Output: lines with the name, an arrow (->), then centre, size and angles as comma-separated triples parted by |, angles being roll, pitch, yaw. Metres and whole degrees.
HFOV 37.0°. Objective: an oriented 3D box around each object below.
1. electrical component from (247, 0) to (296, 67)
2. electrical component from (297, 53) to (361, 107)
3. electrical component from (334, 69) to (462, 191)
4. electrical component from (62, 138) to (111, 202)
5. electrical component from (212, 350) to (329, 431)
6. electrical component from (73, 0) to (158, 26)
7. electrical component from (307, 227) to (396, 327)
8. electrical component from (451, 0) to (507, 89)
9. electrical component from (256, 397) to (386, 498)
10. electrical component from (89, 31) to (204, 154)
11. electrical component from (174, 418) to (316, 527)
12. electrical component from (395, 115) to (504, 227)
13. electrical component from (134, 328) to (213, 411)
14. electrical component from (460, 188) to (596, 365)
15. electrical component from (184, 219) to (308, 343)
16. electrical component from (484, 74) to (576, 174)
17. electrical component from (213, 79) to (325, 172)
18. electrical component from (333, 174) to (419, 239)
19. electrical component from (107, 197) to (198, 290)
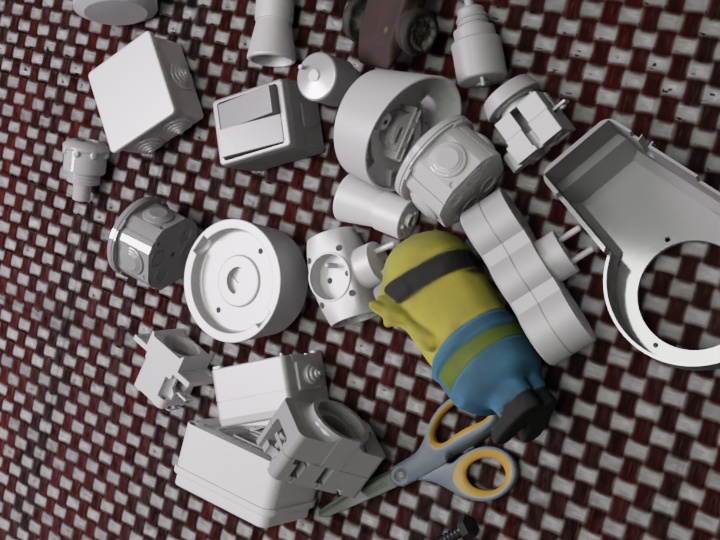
electrical component -> -0.077, -0.219, 0.965 | 0.044, 0.044, 0.065 | 0, 85, 32
electrical component -> -0.019, -0.157, 0.903 | 0.040, 0.078, 0.040 | -1, 88, 33
electrical component -> 0.029, -0.113, 0.863 | 0.064, 0.099, 0.099 | 23, 101, 37
electrical component -> -0.279, -0.101, 1.089 | 0.048, 0.048, 0.062 | 19, 106, 31
electrical component -> -0.072, 0.106, 0.942 | 0.096, 0.062, 0.061 | -14, 82, 32
electrical component -> -0.238, -0.273, 1.045 | 0.080, 0.080, 0.051 | -9, 79, 32
electrical component -> 0.000, 0.000, 0.908 | 0.079, 0.044, 0.077 | -23, 77, 30
electrical component -> 0.092, -0.181, 0.855 | 0.040, 0.040, 0.078 | -13, 82, 32
electrical component -> -0.030, 0.145, 0.893 | 0.055, 0.089, 0.050 | -56, 35, 19
electrical component -> -0.206, -0.168, 1.040 | 0.100, 0.048, 0.099 | -27, 75, 29
electrical component -> -0.098, 0.176, 0.948 | 0.113, 0.078, 0.057 | 18, 97, 31
electrical component -> 0.071, -0.077, 0.845 | 0.051, 0.080, 0.080 | 44, 111, 20
electrical component -> -0.180, 0.095, 1.023 | 0.081, 0.042, 0.063 | 37, 110, 28
electrical component -> 0.141, -0.005, 0.814 | 0.074, 0.052, 0.138 | -34, 72, 15
electrical component -> -0.096, 0.010, 0.960 | 0.108, 0.060, 0.108 | -1, 88, 32
electrical component -> 0.128, -0.117, 0.829 | 0.066, 0.048, 0.055 | -40, 77, 26
electrical component -> -0.089, -0.126, 0.957 | 0.096, 0.061, 0.061 | -12, 83, 32
electrical component -> 0.016, -0.051, 0.902 | 0.065, 0.044, 0.044 | 23, 101, 26
electrical component -> -0.194, -0.024, 1.013 | 0.051, 0.080, 0.080 | 26, 103, 24
